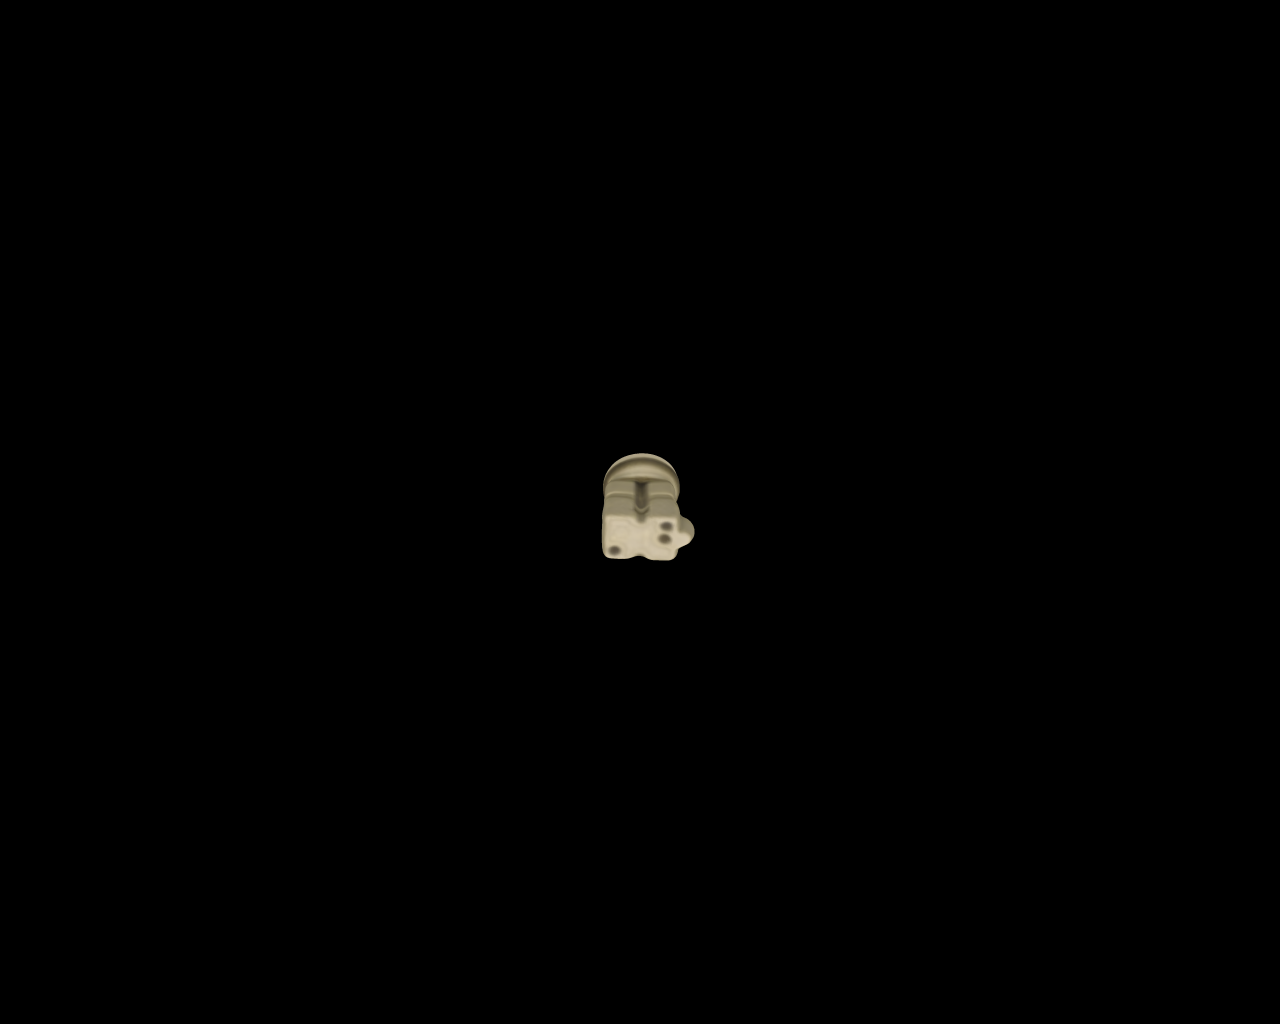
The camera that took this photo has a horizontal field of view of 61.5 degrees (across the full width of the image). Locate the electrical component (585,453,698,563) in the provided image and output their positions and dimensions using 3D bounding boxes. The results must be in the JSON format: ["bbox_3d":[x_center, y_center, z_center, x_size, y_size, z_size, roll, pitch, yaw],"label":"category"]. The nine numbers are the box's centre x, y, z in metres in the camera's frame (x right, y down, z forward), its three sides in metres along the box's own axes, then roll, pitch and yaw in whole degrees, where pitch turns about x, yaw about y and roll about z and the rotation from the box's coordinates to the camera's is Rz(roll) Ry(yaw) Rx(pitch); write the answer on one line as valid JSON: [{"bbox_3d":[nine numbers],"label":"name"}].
[{"bbox_3d":[0.001,-0.003,0.650,0.066,0.048,0.055,2,40,-2],"label":"electrical component"}]
